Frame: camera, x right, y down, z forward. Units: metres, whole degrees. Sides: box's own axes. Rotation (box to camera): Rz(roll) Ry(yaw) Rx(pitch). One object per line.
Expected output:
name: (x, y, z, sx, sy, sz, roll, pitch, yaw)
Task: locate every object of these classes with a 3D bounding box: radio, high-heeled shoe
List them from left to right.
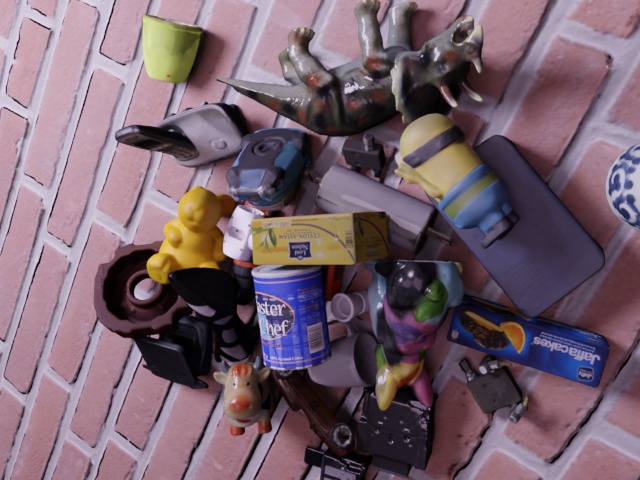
high-heeled shoe: (-0.182, 0.126, 0.856, 0.145, 0.248, 0.086, -32, 45, 21)
radio: (0.261, -0.023, 0.725, 0.131, 0.073, 0.229, -41, 83, 21)

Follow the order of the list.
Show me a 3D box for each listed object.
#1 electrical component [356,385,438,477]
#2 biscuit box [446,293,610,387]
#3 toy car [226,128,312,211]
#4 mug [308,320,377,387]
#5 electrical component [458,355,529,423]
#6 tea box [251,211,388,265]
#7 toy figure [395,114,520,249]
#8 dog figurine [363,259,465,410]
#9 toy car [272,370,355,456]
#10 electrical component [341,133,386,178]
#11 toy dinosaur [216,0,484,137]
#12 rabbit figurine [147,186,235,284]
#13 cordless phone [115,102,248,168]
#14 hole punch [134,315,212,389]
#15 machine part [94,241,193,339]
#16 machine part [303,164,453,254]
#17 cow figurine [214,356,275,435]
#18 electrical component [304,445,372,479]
electrical component: (0.119, 0.294, 0.835, 0.115, 0.058, 0.134, 7, 100, 24)
biscuit box: (0.284, 0.135, 0.743, 0.203, 0.059, 0.062, 15, 103, 20)
toy car: (-0.072, -0.099, 0.828, 0.109, 0.162, 0.102, 0, 135, 19)
mug: (0.028, 0.182, 0.846, 0.107, 0.081, 0.109, -20, 94, 33)
electrical component: (0.254, 0.212, 0.773, 0.078, 0.045, 0.102, -26, 87, 22)
tea box: (-0.002, -0.002, 0.747, 0.170, 0.098, 0.068, -3, 92, 36)
toy figure: (0.174, -0.078, 0.671, 0.180, 0.082, 0.089, 48, 115, 14)
dog figurine: (0.129, 0.134, 0.753, 0.108, 0.191, 0.219, -2, 90, -16)
toy car: (-0.020, 0.263, 0.868, 0.053, 0.089, 0.202, -40, 81, -14)
electrical component: (0.062, -0.125, 0.787, 0.063, 0.094, 0.021, 14, 67, 20)
toy dinosaur: (0.044, -0.216, 0.770, 0.405, 0.131, 0.192, -14, 91, 30)
rabbit figurine: (-0.191, -0.018, 0.869, 0.122, 0.162, 0.173, 19, 137, 0)
cordless phone: (-0.214, -0.172, 0.841, 0.147, 0.184, 0.088, -11, 88, 24)
hole punch: (-0.256, 0.195, 0.972, 0.142, 0.092, 0.115, 9, 129, 19)
machine part: (-0.301, 0.087, 0.932, 0.179, 0.056, 0.179, 1, 63, -1)
machine part: (0.082, -0.047, 0.793, 0.243, 0.079, 0.079, 25, 106, 18)
cow figurine: (-0.113, 0.240, 0.855, 0.086, 0.195, 0.127, -7, 89, -2)
electrical component: (0.023, 0.379, 0.892, 0.119, 0.048, 0.074, 14, 101, 19)
